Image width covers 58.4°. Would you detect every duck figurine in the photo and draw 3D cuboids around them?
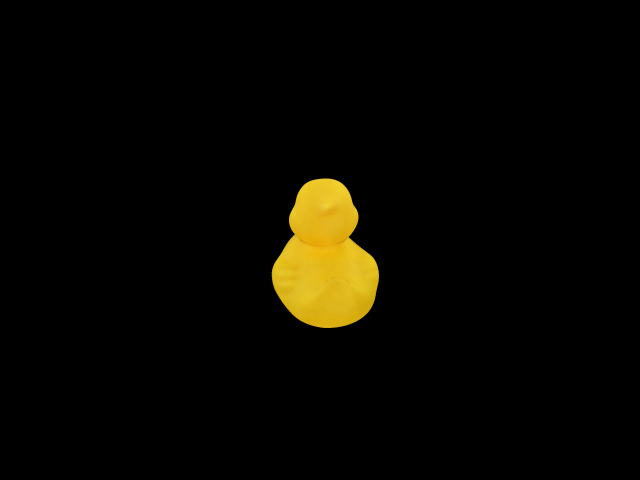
[{"bbox_3d":[0.004,0.001,0.400,0.077,0.086,0.104,-5,36,-7],"label":"duck figurine"}]
